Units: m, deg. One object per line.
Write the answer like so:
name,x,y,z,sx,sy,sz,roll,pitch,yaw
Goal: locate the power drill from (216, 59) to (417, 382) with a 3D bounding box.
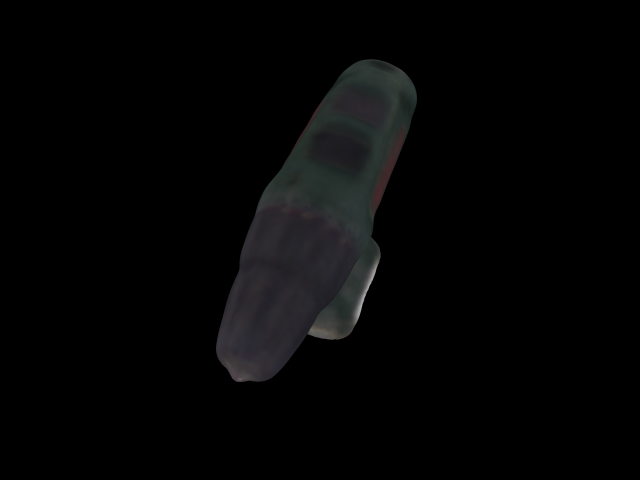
power drill,0.004,0.001,0.400,0.075,0.208,0.230,19,70,8
